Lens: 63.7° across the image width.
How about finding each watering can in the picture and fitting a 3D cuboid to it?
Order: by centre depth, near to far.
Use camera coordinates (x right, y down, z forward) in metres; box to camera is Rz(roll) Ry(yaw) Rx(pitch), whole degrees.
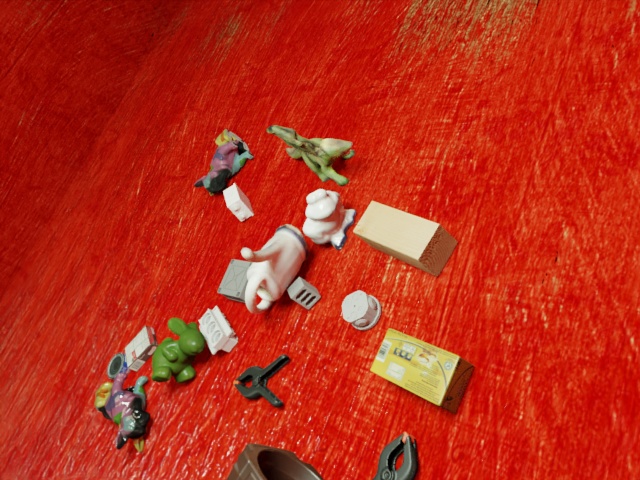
[{"bbox_3d":[-0.113,0.053,1.255,0.104,0.340,0.228,26,60,13],"label":"watering can"}]

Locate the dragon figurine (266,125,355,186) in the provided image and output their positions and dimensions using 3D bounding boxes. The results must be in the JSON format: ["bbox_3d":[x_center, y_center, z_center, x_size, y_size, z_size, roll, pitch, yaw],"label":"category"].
[{"bbox_3d":[-0.044,-0.265,1.441,0.413,0.240,0.123,20,82,46],"label":"dragon figurine"}]

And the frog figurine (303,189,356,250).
[{"bbox_3d":[0.004,-0.066,1.307,0.137,0.157,0.124,-52,39,1],"label":"frog figurine"}]
